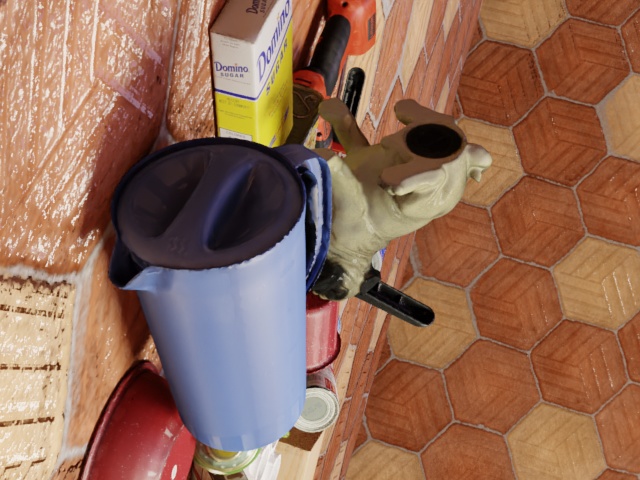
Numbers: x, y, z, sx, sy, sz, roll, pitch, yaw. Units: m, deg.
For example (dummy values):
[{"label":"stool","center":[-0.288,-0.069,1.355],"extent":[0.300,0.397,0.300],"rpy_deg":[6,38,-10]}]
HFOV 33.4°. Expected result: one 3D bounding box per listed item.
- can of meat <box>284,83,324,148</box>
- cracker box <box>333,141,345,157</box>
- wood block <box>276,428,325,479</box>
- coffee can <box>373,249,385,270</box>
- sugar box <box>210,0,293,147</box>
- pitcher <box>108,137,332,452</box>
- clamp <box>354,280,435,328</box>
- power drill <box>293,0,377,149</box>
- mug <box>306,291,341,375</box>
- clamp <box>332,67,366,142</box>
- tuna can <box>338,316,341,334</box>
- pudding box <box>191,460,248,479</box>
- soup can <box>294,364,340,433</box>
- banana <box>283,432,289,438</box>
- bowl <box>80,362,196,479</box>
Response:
[{"label":"can of meat","center":[-0.037,-0.093,1.065],"extent":[0.084,0.057,0.102],"rpy_deg":[98,13,-47]},{"label":"cracker box","center":[-0.009,0.002,1.331],"extent":[0.164,0.072,0.213],"rpy_deg":[77,30,-72]},{"label":"wood block","center":[-0.066,0.363,1.531],"extent":[0.090,0.090,0.206],"rpy_deg":[-44,149,-71]},{"label":"coffee can","center":[0.048,-0.017,1.502],"extent":[0.140,0.103,0.103],"rpy_deg":[-70,170,-48]},{"label":"sugar box","center":[-0.056,-0.137,0.924],"extent":[0.176,0.048,0.093],"rpy_deg":[95,14,-52]},{"label":"pitcher","center":[-0.062,0.046,0.809],"extent":[0.243,0.149,0.145],"rpy_deg":[86,3,-46]},{"label":"clamp","center":[0.017,0.031,1.110],"extent":[0.164,0.210,0.036],"rpy_deg":[65,35,-38]},{"label":"power drill","center":[0.011,-0.176,1.199],"extent":[0.184,0.057,0.187],"rpy_deg":[86,22,-64]},{"label":"mug","center":[-0.028,0.081,1.067],"extent":[0.117,0.093,0.081],"rpy_deg":[-45,150,-43]},{"label":"clamp","center":[0.032,-0.147,1.426],"extent":[0.171,0.039,0.120],"rpy_deg":[100,14,-64]},{"label":"tuna can","center":[-0.017,0.116,1.426],"extent":[0.033,0.086,0.086],"rpy_deg":[-56,159,-55]},{"label":"pudding box","center":[-0.108,0.274,1.161],"extent":[0.039,0.090,0.113],"rpy_deg":[-18,138,-22]},{"label":"soup can","center":[-0.012,0.187,1.346],"extent":[0.102,0.068,0.068],"rpy_deg":[-101,-160,-66]},{"label":"banana","center":[-0.053,0.218,1.463],"extent":[0.037,0.070,0.197],"rpy_deg":[60,22,-24]},{"label":"bowl","center":[-0.146,0.187,0.900],"extent":[0.162,0.055,0.162],"rpy_deg":[16,90,-80]}]
